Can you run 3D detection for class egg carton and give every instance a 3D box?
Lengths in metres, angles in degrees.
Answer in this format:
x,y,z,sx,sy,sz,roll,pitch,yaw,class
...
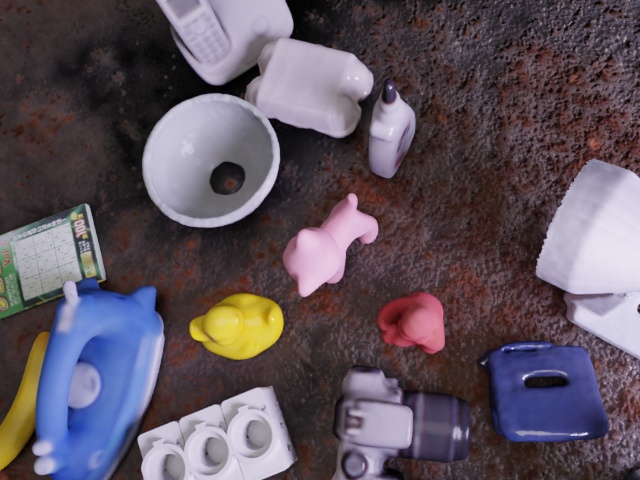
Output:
x,y,z,sx,sy,sz,roll,pitch,yaw,class
-0.014,-0.188,0.710,0.150,0.069,0.107,16,80,12,egg carton

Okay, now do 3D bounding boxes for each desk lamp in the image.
x,y,z,sx,sy,sz,roll,pitch,yaw,class
0.302,0.030,0.541,0.203,0.214,0.118,30,83,14,desk lamp

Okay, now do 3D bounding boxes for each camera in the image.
x,y,z,sx,sy,sz,roll,pitch,yaw,class
0.084,0.207,0.592,0.136,0.101,0.143,4,78,9,camera

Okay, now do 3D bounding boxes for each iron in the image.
x,y,z,sx,sy,sz,roll,pitch,yaw,class
-0.264,0.167,0.630,0.118,0.141,0.258,6,78,10,iron

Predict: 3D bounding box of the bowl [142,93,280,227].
x,y,z,sx,sy,sz,roll,pitch,yaw,class
-0.125,-0.088,0.701,0.167,0.075,0.167,-2,77,8,bowl

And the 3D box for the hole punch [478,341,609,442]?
x,y,z,sx,sy,sz,roll,pitch,yaw,class
0.225,0.154,0.588,0.108,0.091,0.101,-5,77,7,hole punch

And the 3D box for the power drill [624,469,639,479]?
x,y,z,sx,sy,sz,roll,pitch,yaw,class
0.324,0.278,0.485,0.075,0.208,0.229,-5,77,8,power drill

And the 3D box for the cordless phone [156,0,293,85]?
x,y,z,sx,sy,sz,roll,pitch,yaw,class
-0.120,-0.285,0.687,0.147,0.185,0.094,-37,75,-1,cordless phone

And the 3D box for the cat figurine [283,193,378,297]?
x,y,z,sx,sy,sz,roll,pitch,yaw,class
0.006,0.002,0.640,0.067,0.118,0.128,36,85,14,cat figurine

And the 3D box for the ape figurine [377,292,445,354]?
x,y,z,sx,sy,sz,roll,pitch,yaw,class
0.103,0.090,0.619,0.076,0.092,0.077,-44,75,-3,ape figurine

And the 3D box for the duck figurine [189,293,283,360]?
x,y,z,sx,sy,sz,roll,pitch,yaw,class
-0.097,0.096,0.650,0.104,0.086,0.077,-11,76,6,duck figurine

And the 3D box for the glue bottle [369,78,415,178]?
x,y,z,sx,sy,sz,roll,pitch,yaw,class
0.077,-0.130,0.630,0.037,0.173,0.078,21,81,13,glue bottle
